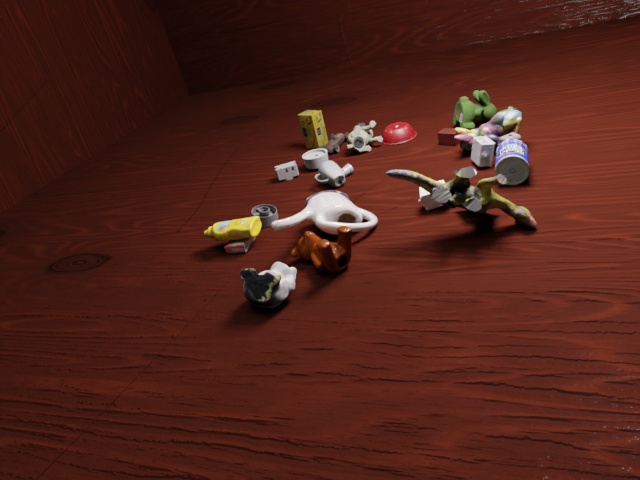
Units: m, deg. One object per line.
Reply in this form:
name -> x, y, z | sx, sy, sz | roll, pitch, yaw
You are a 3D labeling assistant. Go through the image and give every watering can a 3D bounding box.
watering can -> 0.005, -0.081, 1.611 | 0.348, 0.102, 0.228 | 1, 23, -16

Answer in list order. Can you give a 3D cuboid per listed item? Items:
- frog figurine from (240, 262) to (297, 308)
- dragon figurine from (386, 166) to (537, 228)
frog figurine -> -0.129, 0.122, 1.400 | 0.137, 0.124, 0.159 | -15, -9, 20
dragon figurine -> 0.404, -0.116, 1.457 | 0.412, 0.240, 0.123 | 19, 83, 27
